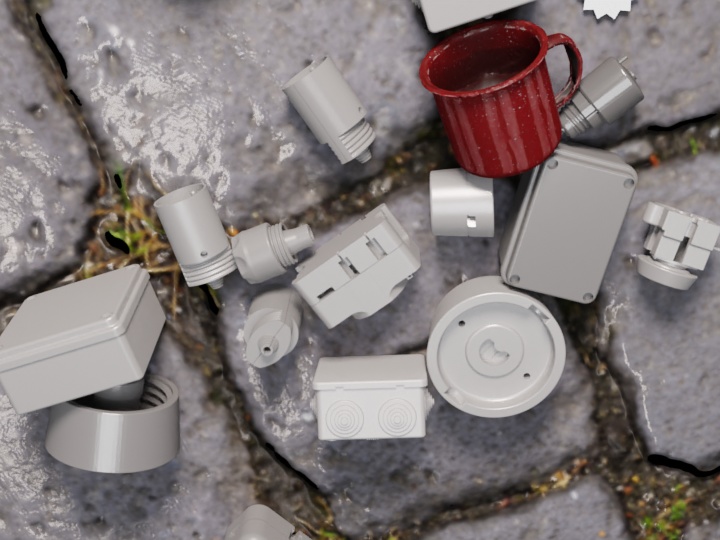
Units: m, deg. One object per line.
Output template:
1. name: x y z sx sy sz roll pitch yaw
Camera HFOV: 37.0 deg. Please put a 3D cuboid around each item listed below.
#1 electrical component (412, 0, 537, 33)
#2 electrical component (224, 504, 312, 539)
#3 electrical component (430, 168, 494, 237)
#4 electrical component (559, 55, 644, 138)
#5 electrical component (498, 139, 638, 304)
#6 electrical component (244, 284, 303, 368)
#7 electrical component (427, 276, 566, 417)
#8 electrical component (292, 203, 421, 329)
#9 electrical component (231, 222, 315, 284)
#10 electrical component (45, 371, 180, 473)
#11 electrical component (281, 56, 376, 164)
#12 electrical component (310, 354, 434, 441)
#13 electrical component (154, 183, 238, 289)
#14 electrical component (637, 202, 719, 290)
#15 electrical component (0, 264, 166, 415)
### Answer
1. electrical component: 0.078 -0.226 0.760 0.100 0.048 0.099 -17 110 8
2. electrical component: -0.074 0.261 0.947 0.095 0.059 0.053 40 107 -13
3. electrical component: 0.078 -0.052 0.825 0.047 0.055 0.055 -2 111 6
4. electrical component: 0.174 -0.124 0.802 0.078 0.040 0.040 -38 106 15
5. electrical component: 0.158 -0.038 0.827 0.078 0.057 0.113 14 111 -4
6. electrical component: -0.070 0.046 0.852 0.043 0.081 0.043 0 111 1
7. electrical component: 0.106 0.056 0.862 0.108 0.060 0.108 0 111 1
8. electrical component: 0.000 0.000 0.849 0.089 0.050 0.055 -35 106 13
9. electrical component: -0.067 -0.017 0.848 0.062 0.043 0.043 -21 109 8
10. electrical component: -0.197 0.113 0.870 0.108 0.108 0.060 7 105 -2
11. electrical component: -0.018 -0.115 0.808 0.043 0.043 0.081 -32 107 13
12. electrical component: 0.009 0.102 0.863 0.100 0.099 0.048 -2 98 2
13. electrical component: -0.127 -0.023 0.847 0.043 0.043 0.081 -17 110 8
14. electrical component: 0.246 -0.017 0.839 0.066 0.048 0.055 17 103 -5
15. electrical component: -0.219 0.053 0.844 0.109 0.108 0.056 -17 112 8
